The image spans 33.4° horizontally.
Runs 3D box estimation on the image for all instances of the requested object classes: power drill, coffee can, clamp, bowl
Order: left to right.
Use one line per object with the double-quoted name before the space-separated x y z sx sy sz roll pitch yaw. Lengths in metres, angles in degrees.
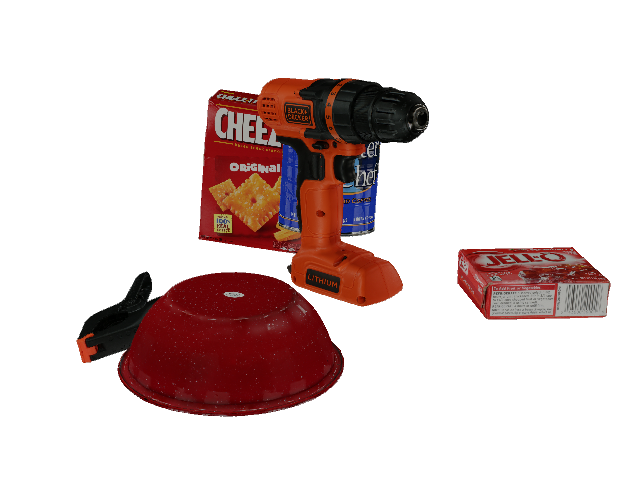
"clamp" -0.192 0.081 1.170 0.120 0.039 0.171 -6 25 31
"bowl" -0.063 0.063 0.755 0.162 0.055 0.162 1 19 0
"coffee can" 0.010 -0.083 1.102 0.103 0.140 0.103 3 12 -1
"power drill" 0.024 -0.044 0.896 0.057 0.188 0.185 -18 21 -36

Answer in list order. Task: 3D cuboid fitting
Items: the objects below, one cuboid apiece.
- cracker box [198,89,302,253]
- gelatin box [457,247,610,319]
"cracker box" -0.084 -0.096 1.531 0.164 0.214 0.072 9 22 7
"gelatin box" 0.148 0.028 0.751 0.089 0.030 0.073 0 18 -7
